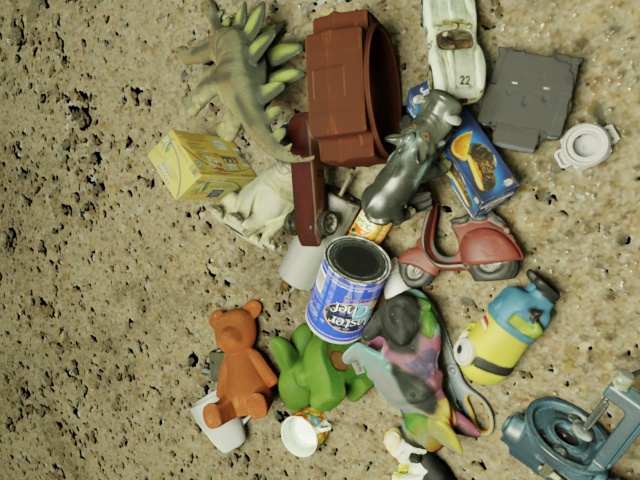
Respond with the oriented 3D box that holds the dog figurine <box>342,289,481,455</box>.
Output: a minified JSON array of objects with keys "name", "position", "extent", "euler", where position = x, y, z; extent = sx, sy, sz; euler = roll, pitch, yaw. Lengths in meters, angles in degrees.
[{"name":"dog figurine","position":[0.156,0.205,0.798],"extent":[0.219,0.108,0.191],"euler":[44,115,23]}]

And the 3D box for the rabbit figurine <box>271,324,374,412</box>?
[{"name":"rabbit figurine","position":[-0.022,0.223,0.899],"extent":[0.170,0.121,0.159],"euler":[-43,72,38]}]

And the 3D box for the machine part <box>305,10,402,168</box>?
[{"name":"machine part","position":[0.056,-0.208,0.770],"extent":[0.087,0.201,0.200],"euler":[-2,93,20]}]

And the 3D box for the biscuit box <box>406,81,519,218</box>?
[{"name":"biscuit box","position":[0.196,-0.135,0.761],"extent":[0.063,0.059,0.203],"euler":[-27,72,-5]}]

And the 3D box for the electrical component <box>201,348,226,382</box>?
[{"name":"electrical component","position":[-0.190,0.239,1.030],"extent":[0.094,0.021,0.063],"euler":[-5,92,27]}]

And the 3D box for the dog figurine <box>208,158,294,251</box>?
[{"name":"dog figurine","position":[-0.087,-0.092,0.927],"extent":[0.173,0.121,0.190],"euler":[17,70,50]}]

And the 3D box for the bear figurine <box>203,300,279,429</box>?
[{"name":"bear figurine","position":[-0.144,0.210,0.941],"extent":[0.120,0.132,0.195],"euler":[-13,85,11]}]

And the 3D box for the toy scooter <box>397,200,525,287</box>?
[{"name":"toy scooter","position":[0.201,-0.002,0.790],"extent":[0.184,0.075,0.135],"euler":[-6,81,26]}]

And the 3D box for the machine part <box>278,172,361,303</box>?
[{"name":"machine part","position":[-0.002,-0.003,0.887],"extent":[0.079,0.079,0.243],"euler":[33,108,20]}]

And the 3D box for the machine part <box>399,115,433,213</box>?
[{"name":"machine part","position":[0.137,-0.109,0.791],"extent":[0.039,0.084,0.139],"euler":[-7,71,4]}]

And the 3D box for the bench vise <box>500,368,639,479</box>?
[{"name":"bench vise","position":[0.362,0.272,0.698],"extent":[0.224,0.129,0.240],"euler":[40,129,36]}]

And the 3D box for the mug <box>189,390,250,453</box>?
[{"name":"mug","position":[-0.172,0.332,1.007],"extent":[0.109,0.081,0.107],"euler":[-27,88,-11]}]

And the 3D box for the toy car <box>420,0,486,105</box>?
[{"name":"toy car","position":[0.184,-0.278,0.748],"extent":[0.074,0.056,0.201],"euler":[-3,71,2]}]

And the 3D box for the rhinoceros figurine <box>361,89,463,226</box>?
[{"name":"rhinoceros figurine","position":[0.117,-0.106,0.703],"extent":[0.073,0.112,0.190],"euler":[44,113,27]}]

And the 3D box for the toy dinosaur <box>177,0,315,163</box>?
[{"name":"toy dinosaur","position":[-0.123,-0.260,0.858],"extent":[0.198,0.105,0.472],"euler":[-37,56,25]}]

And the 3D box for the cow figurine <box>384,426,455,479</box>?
[{"name":"cow figurine","position":[0.166,0.367,0.841],"extent":[0.098,0.068,0.167],"euler":[-24,87,20]}]

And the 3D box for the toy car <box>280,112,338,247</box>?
[{"name":"toy car","position":[-0.015,-0.091,0.816],"extent":[0.089,0.053,0.202],"euler":[-2,96,41]}]

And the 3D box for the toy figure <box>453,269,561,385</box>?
[{"name":"toy figure","position":[0.267,0.130,0.765],"extent":[0.089,0.082,0.180],"euler":[45,109,17]}]

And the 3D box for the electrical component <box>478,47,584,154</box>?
[{"name":"electrical component","position":[0.284,-0.188,0.738],"extent":[0.115,0.058,0.134],"euler":[15,100,22]}]

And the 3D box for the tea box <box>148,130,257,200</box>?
[{"name":"tea box","position":[-0.196,-0.124,0.919],"extent":[0.068,0.169,0.098],"euler":[-39,76,24]}]
